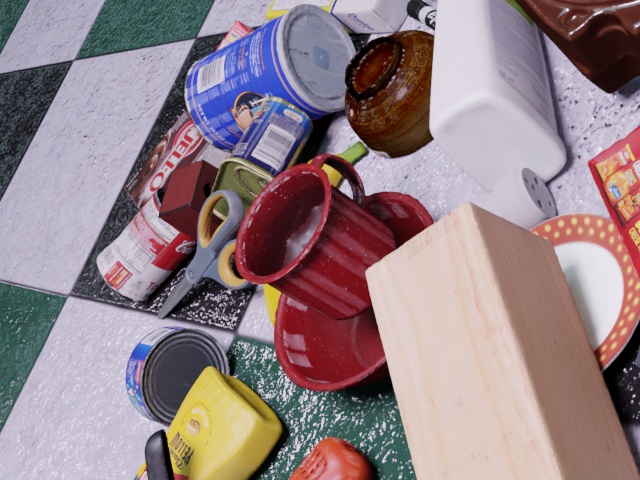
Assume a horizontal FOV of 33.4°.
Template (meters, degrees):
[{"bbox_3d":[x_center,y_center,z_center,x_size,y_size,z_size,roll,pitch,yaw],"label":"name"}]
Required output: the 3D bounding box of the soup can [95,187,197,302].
[{"bbox_3d":[-0.169,0.006,1.073,0.102,0.068,0.068,-45,36,17],"label":"soup can"}]

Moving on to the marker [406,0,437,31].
[{"bbox_3d":[0.107,-0.188,0.932,0.020,0.020,0.121,-51,35,8],"label":"marker"}]

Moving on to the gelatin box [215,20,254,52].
[{"bbox_3d":[-0.091,-0.193,1.133,0.073,0.030,0.089,-52,-1,9],"label":"gelatin box"}]

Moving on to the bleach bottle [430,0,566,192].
[{"bbox_3d":[0.134,-0.155,0.821,0.068,0.102,0.250,-30,36,34],"label":"bleach bottle"}]

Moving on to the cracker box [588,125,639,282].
[{"bbox_3d":[0.268,-0.032,0.564,0.214,0.072,0.164,-37,40,25],"label":"cracker box"}]

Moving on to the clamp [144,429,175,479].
[{"bbox_3d":[-0.087,0.235,0.789,0.039,0.120,0.171,4,-81,-81],"label":"clamp"}]

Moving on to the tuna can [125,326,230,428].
[{"bbox_3d":[-0.122,0.116,0.910,0.034,0.086,0.086,3,65,53],"label":"tuna can"}]

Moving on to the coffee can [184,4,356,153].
[{"bbox_3d":[-0.046,-0.151,1.017,0.141,0.102,0.102,-18,50,43],"label":"coffee can"}]

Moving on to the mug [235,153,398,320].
[{"bbox_3d":[0.003,-0.005,0.757,0.093,0.081,0.117,-15,53,45],"label":"mug"}]

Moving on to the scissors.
[{"bbox_3d":[-0.102,0.040,0.978,0.096,0.016,0.202,53,137,28],"label":"scissors"}]

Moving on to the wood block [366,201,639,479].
[{"bbox_3d":[0.106,0.094,0.612,0.090,0.090,0.206,-37,50,31],"label":"wood block"}]

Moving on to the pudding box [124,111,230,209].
[{"bbox_3d":[-0.152,-0.074,1.141,0.113,0.039,0.090,-53,34,5],"label":"pudding box"}]

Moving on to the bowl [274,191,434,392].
[{"bbox_3d":[0.040,0.047,0.794,0.162,0.055,0.162,-31,42,32],"label":"bowl"}]

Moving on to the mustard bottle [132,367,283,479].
[{"bbox_3d":[-0.112,0.202,0.854,0.191,0.058,0.096,-56,40,1],"label":"mustard bottle"}]

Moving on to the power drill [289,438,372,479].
[{"bbox_3d":[-0.006,0.242,0.690,0.184,0.057,0.188,-54,35,4],"label":"power drill"}]

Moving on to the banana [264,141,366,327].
[{"bbox_3d":[-0.016,0.000,0.916,0.070,0.037,0.197,-13,53,50],"label":"banana"}]

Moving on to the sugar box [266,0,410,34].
[{"bbox_3d":[0.028,-0.251,1.059,0.177,0.048,0.093,14,75,50],"label":"sugar box"}]

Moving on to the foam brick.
[{"bbox_3d":[-0.105,-0.031,1.016,0.051,0.078,0.053,-15,53,42],"label":"foam brick"}]

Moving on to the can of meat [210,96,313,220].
[{"bbox_3d":[-0.052,-0.068,0.962,0.083,0.057,0.102,-62,1,-31],"label":"can of meat"}]
